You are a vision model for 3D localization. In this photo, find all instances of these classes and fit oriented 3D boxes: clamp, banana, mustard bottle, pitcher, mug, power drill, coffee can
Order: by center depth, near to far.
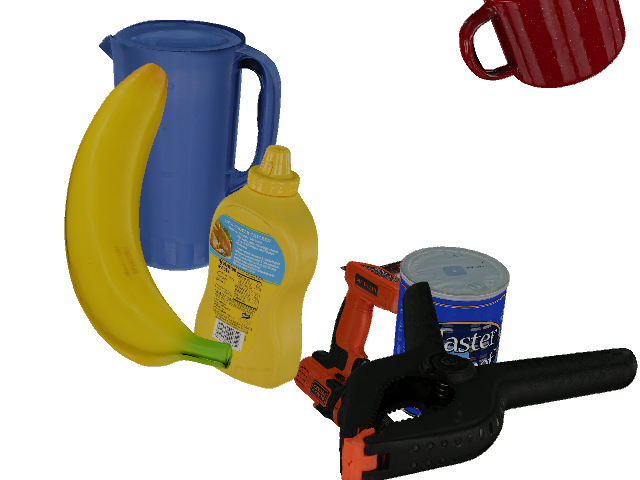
[{"bbox_3d":[-0.098,-0.010,0.549,0.069,0.198,0.037,-10,-33,-12],"label":"banana"},{"bbox_3d":[0.070,0.083,0.644,0.165,0.036,0.209,21,30,39],"label":"clamp"},{"bbox_3d":[0.145,-0.149,0.710,0.117,0.081,0.093,-35,39,-6],"label":"mug"},{"bbox_3d":[-0.049,0.016,0.859,0.096,0.192,0.058,26,26,34],"label":"mustard bottle"},{"bbox_3d":[0.122,0.090,1.029,0.103,0.140,0.103,3,25,-1],"label":"coffee can"},{"bbox_3d":[-0.135,-0.095,1.086,0.144,0.243,0.149,-11,27,-28],"label":"pitcher"},{"bbox_3d":[0.053,0.132,1.250,0.057,0.188,0.185,13,13,-41],"label":"power drill"}]

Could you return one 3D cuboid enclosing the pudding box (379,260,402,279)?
[{"bbox_3d":[0.142,0.060,1.585,0.113,0.039,0.090,-16,24,-20],"label":"pudding box"}]
